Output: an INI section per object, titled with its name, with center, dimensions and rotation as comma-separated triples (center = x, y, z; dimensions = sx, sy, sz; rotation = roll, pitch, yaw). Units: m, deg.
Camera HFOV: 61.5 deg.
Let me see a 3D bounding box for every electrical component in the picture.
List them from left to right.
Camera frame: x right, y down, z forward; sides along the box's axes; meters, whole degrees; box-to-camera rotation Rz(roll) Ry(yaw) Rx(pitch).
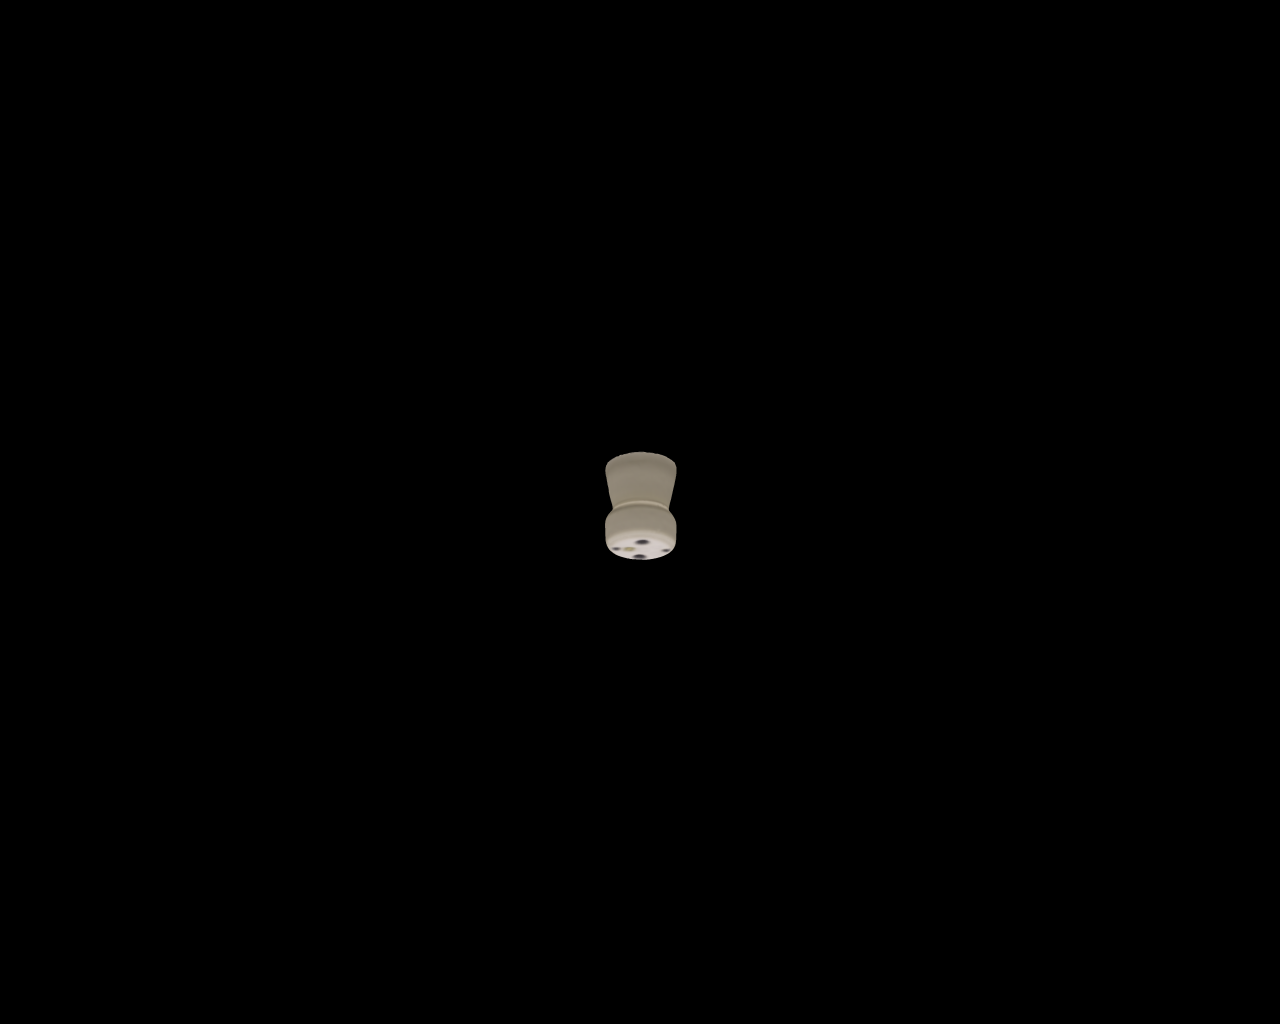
[electrical component]
center = 0.001, -0.003, 0.650
dimensions = 0.045, 0.055, 0.044
rotation = 0, -23, 0
